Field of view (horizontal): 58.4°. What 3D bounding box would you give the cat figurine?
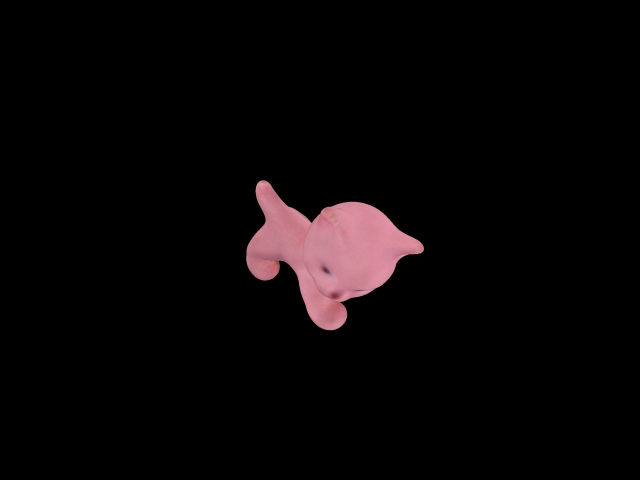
[{"bbox_3d":[0.004,0.001,0.400,0.127,0.118,0.067,33,62,21],"label":"cat figurine"}]
